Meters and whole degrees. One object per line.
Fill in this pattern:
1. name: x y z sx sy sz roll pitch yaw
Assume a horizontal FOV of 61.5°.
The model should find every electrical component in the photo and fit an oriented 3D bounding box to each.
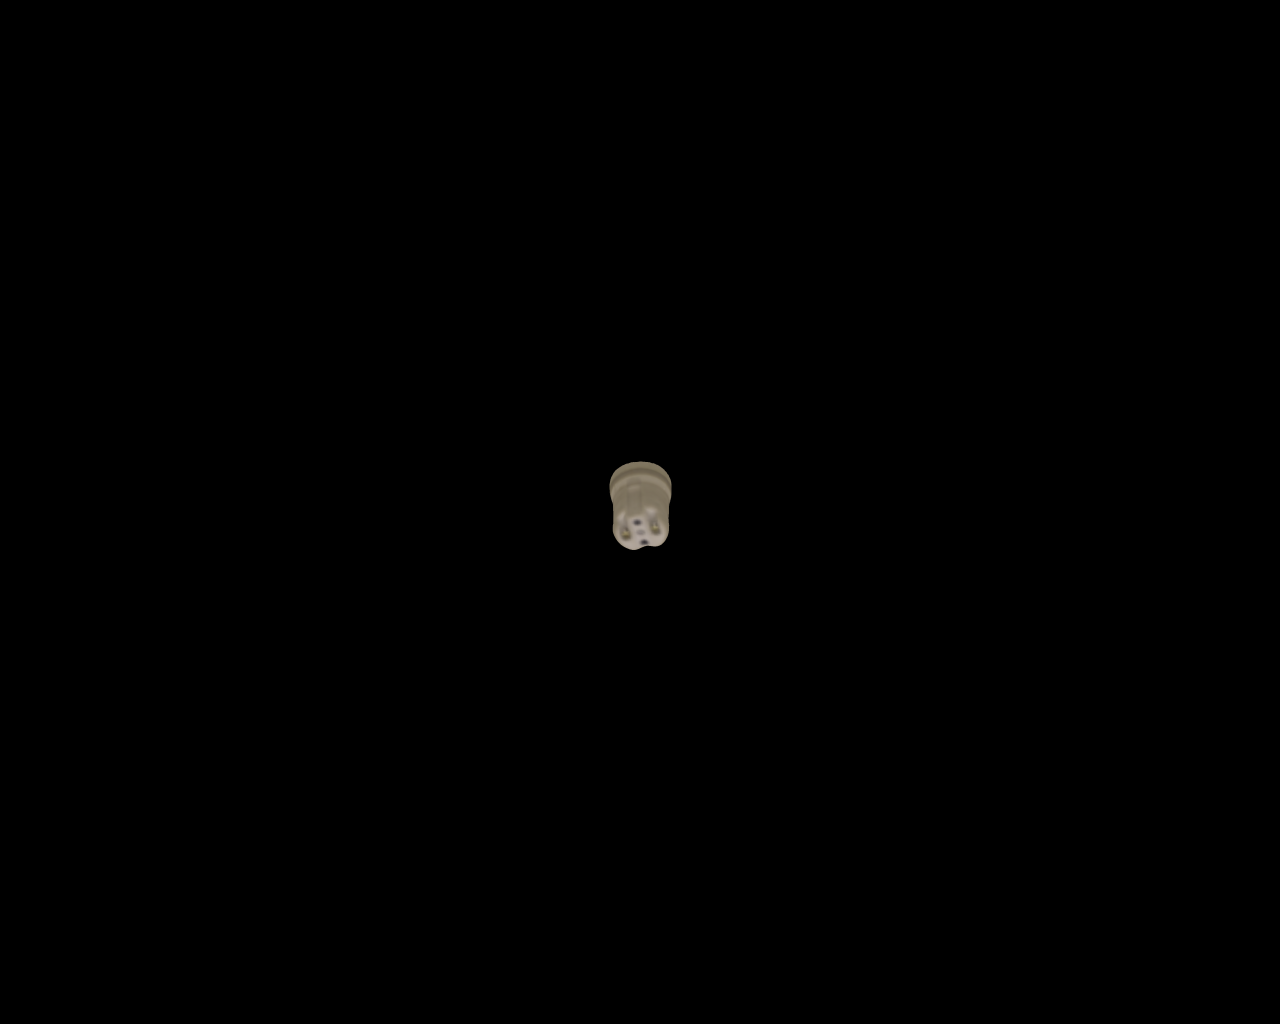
1. electrical component: 0.001 -0.003 0.650 0.040 0.040 0.046 0 44 0
